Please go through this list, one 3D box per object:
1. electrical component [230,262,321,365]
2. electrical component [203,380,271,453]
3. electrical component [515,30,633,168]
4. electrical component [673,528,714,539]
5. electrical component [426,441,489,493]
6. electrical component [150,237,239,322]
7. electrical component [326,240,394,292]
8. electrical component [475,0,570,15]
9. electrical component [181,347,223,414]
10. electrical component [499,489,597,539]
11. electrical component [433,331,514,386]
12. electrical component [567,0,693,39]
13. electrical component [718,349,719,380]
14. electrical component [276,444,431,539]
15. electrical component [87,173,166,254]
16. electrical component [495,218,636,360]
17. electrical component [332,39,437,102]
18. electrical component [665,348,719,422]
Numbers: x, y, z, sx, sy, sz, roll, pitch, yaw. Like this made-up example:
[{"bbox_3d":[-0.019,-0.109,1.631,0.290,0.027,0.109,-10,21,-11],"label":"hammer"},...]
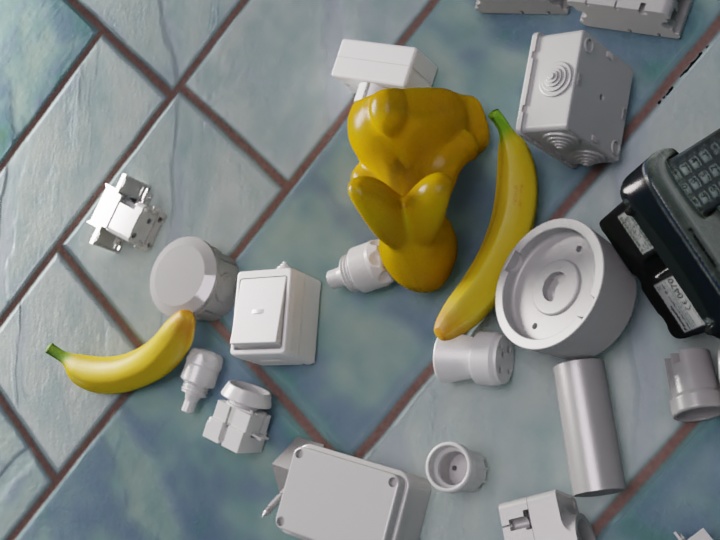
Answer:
[{"bbox_3d":[-0.079,0.037,0.993,0.062,0.061,0.096,-4,74,29],"label":"electrical component"},{"bbox_3d":[-0.110,0.135,0.993,0.066,0.048,0.055,20,94,33],"label":"electrical component"},{"bbox_3d":[0.177,-0.139,0.876,0.048,0.100,0.099,2,76,44],"label":"electrical component"},{"bbox_3d":[0.239,0.221,0.767,0.055,0.048,0.066,-39,60,6],"label":"electrical component"},{"bbox_3d":[0.081,0.162,0.874,0.040,0.046,0.040,-9,72,28],"label":"electrical component"},{"bbox_3d":[-0.162,0.011,1.054,0.080,0.051,0.080,-9,72,28],"label":"electrical component"},{"bbox_3d":[0.000,0.000,0.970,0.062,0.043,0.043,-19,67,25],"label":"electrical component"},{"bbox_3d":[0.144,-0.265,0.960,0.089,0.050,0.055,9,81,31],"label":"electrical component"},{"bbox_3d":[-0.156,0.107,1.033,0.035,0.035,0.061,18,88,33],"label":"electrical component"},{"bbox_3d":[0.148,0.217,0.814,0.056,0.050,0.089,-20,63,23],"label":"electrical component"},{"bbox_3d":[0.094,0.073,0.893,0.055,0.045,0.045,0,76,30],"label":"electrical component"},{"bbox_3d":[0.230,-0.235,0.902,0.089,0.050,0.055,17,85,33],"label":"electrical component"},{"bbox_3d":[0.293,0.101,0.765,0.059,0.054,0.095,-8,72,28],"label":"electrical component"},{"bbox_3d":[-0.007,0.197,0.907,0.113,0.057,0.078,11,81,32],"label":"electrical component"},{"bbox_3d":[-0.242,-0.054,1.125,0.064,0.042,0.081,26,90,31],"label":"electrical component"},{"bbox_3d":[0.167,0.020,0.851,0.108,0.060,0.108,-29,50,41],"label":"electrical component"},{"bbox_3d":[0.017,-0.169,1.007,0.083,0.047,0.075,15,84,32],"label":"electrical component"},{"bbox_3d":[0.250,0.086,0.804,0.040,0.040,0.046,-17,62,25],"label":"electrical component"}]
